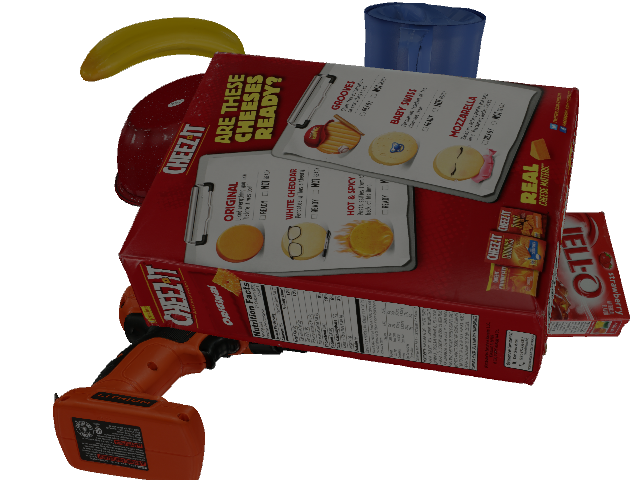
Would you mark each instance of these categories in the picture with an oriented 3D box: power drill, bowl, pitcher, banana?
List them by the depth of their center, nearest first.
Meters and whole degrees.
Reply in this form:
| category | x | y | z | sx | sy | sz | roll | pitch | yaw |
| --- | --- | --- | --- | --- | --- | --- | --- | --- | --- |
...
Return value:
| category | x | y | z | sx | sy | sz | roll | pitch | yaw |
| --- | --- | --- | --- | --- | --- | --- | --- | --- | --- |
| power drill | -0.083 | 0.089 | 0.743 | 0.185 | 0.057 | 0.187 | 2 | 26 | 19 |
| bowl | -0.111 | -0.096 | 0.908 | 0.162 | 0.055 | 0.162 | -16 | 32 | 10 |
| banana | -0.154 | -0.194 | 1.074 | 0.197 | 0.070 | 0.037 | -9 | -38 | -32 |
| pitcher | 0.107 | -0.140 | 1.201 | 0.149 | 0.243 | 0.145 | -12 | 26 | -30 |

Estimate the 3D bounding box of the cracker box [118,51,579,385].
| category | x | y | z | sx | sy | sz | roll | pitch | yaw |
| --- | --- | --- | --- | --- | --- | --- | --- | --- | --- |
| cracker box | 0.023 | -0.018 | 0.580 | 0.214 | 0.164 | 0.072 | 7 | -40 | 14 |

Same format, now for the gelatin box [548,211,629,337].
| category | x | y | z | sx | sy | sz | roll | pitch | yaw |
| --- | --- | --- | --- | --- | --- | --- | --- | --- | --- |
| gelatin box | 0.164 | 0.022 | 0.729 | 0.073 | 0.089 | 0.030 | 0 | -34 | -4 |
